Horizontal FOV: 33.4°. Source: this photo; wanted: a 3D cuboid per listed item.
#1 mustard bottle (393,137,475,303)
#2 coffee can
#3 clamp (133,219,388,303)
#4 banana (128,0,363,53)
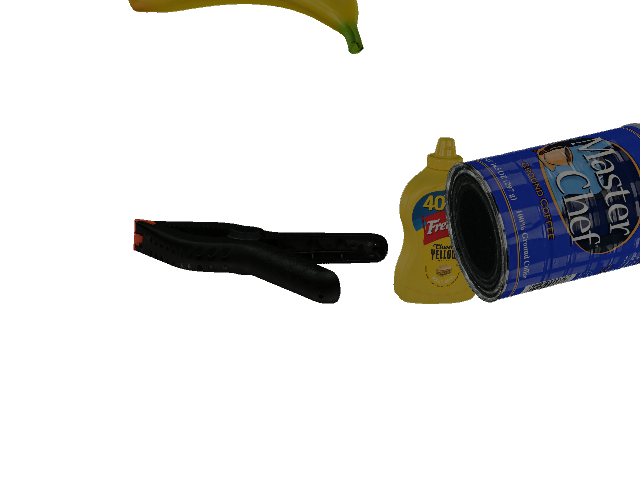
[{"bbox_3d":[0.139,-0.024,1.238,0.096,0.192,0.058,-1,16,-12],"label":"mustard bottle"},{"bbox_3d":[0.174,-0.021,0.770,0.140,0.103,0.103,-13,3,-12],"label":"coffee can"},{"bbox_3d":[-0.057,0.011,0.863,0.210,0.036,0.164,6,12,9],"label":"clamp"},{"bbox_3d":[-0.052,-0.194,0.833,0.198,0.069,0.037,13,-40,17],"label":"banana"}]
